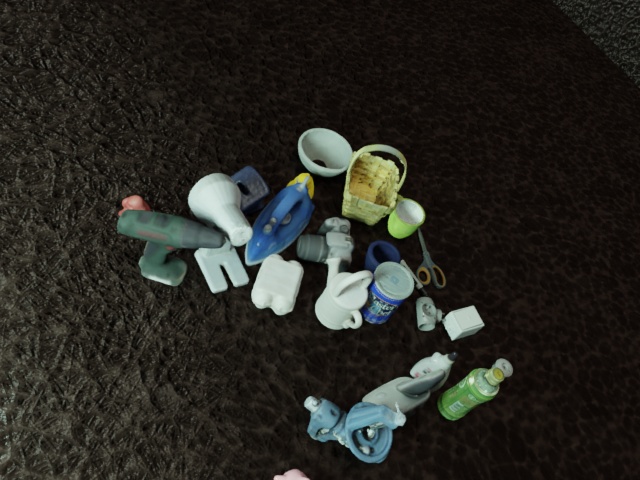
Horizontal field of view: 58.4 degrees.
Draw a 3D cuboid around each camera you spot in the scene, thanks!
[{"bbox_3d":[0.014,0.005,1.483,0.137,0.100,0.143,7,55,-16],"label":"camera"}]

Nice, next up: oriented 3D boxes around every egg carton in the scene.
[{"bbox_3d":[-0.102,0.106,1.388,0.107,0.069,0.150,20,52,-7],"label":"egg carton"}]

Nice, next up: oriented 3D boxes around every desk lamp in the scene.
[{"bbox_3d":[-0.224,-0.019,1.337,0.118,0.213,0.203,-17,64,-29],"label":"desk lamp"}]

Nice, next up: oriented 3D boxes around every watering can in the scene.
[{"bbox_3d":[0.058,0.122,1.360,0.172,0.194,0.101,46,54,13],"label":"watering can"}]

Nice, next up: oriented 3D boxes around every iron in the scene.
[{"bbox_3d":[-0.102,-0.054,1.454,0.118,0.141,0.259,33,52,3],"label":"iron"}]

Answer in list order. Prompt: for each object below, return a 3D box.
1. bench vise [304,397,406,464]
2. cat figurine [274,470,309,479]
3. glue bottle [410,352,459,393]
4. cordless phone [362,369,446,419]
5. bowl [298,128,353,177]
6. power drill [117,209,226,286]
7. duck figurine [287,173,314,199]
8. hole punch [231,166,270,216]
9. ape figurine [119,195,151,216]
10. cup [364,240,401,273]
[{"bbox_3d":[0.072,0.381,1.169,0.208,0.219,0.121,13,53,-12],"label":"bench vise"},{"bbox_3d":[-0.036,0.499,1.110,0.127,0.117,0.067,44,53,12],"label":"cat figurine"},{"bbox_3d":[0.276,0.297,1.335,0.078,0.173,0.037,42,53,11],"label":"glue bottle"},{"bbox_3d":[0.189,0.338,1.266,0.148,0.185,0.094,-22,67,-32],"label":"cordless phone"},{"bbox_3d":[0.008,-0.242,1.669,0.168,0.074,0.167,10,54,-14],"label":"bowl"},{"bbox_3d":[-0.333,0.015,1.274,0.230,0.208,0.075,18,52,-8],"label":"power drill"},{"bbox_3d":[-0.048,-0.151,1.577,0.077,0.086,0.105,34,52,5],"label":"duck figurine"},{"bbox_3d":[-0.197,-0.124,1.498,0.101,0.091,0.108,-27,70,-33],"label":"hole punch"},{"bbox_3d":[-0.441,-0.075,1.369,0.076,0.092,0.077,5,55,-18],"label":"ape figurine"},{"bbox_3d":[0.162,0.071,1.498,0.092,0.095,0.117,-26,69,-33],"label":"cup"}]
